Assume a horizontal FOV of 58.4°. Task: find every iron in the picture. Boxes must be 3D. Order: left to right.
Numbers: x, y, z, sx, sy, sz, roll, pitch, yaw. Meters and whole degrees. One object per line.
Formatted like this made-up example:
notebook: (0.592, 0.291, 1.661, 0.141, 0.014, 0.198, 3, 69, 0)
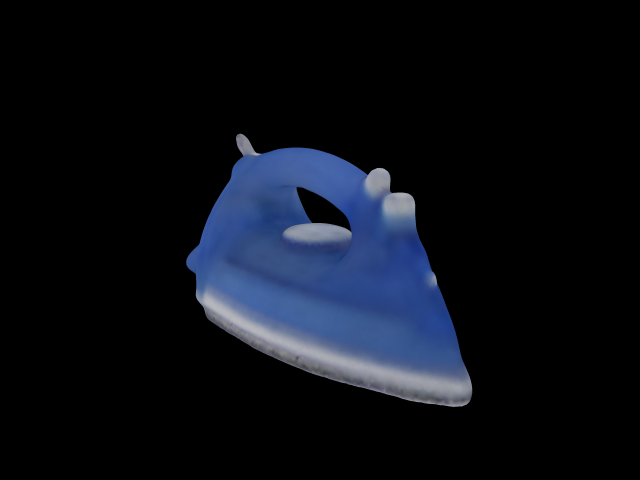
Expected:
iron: (0.004, 0.001, 0.400, 0.119, 0.141, 0.257, -11, 17, -38)
